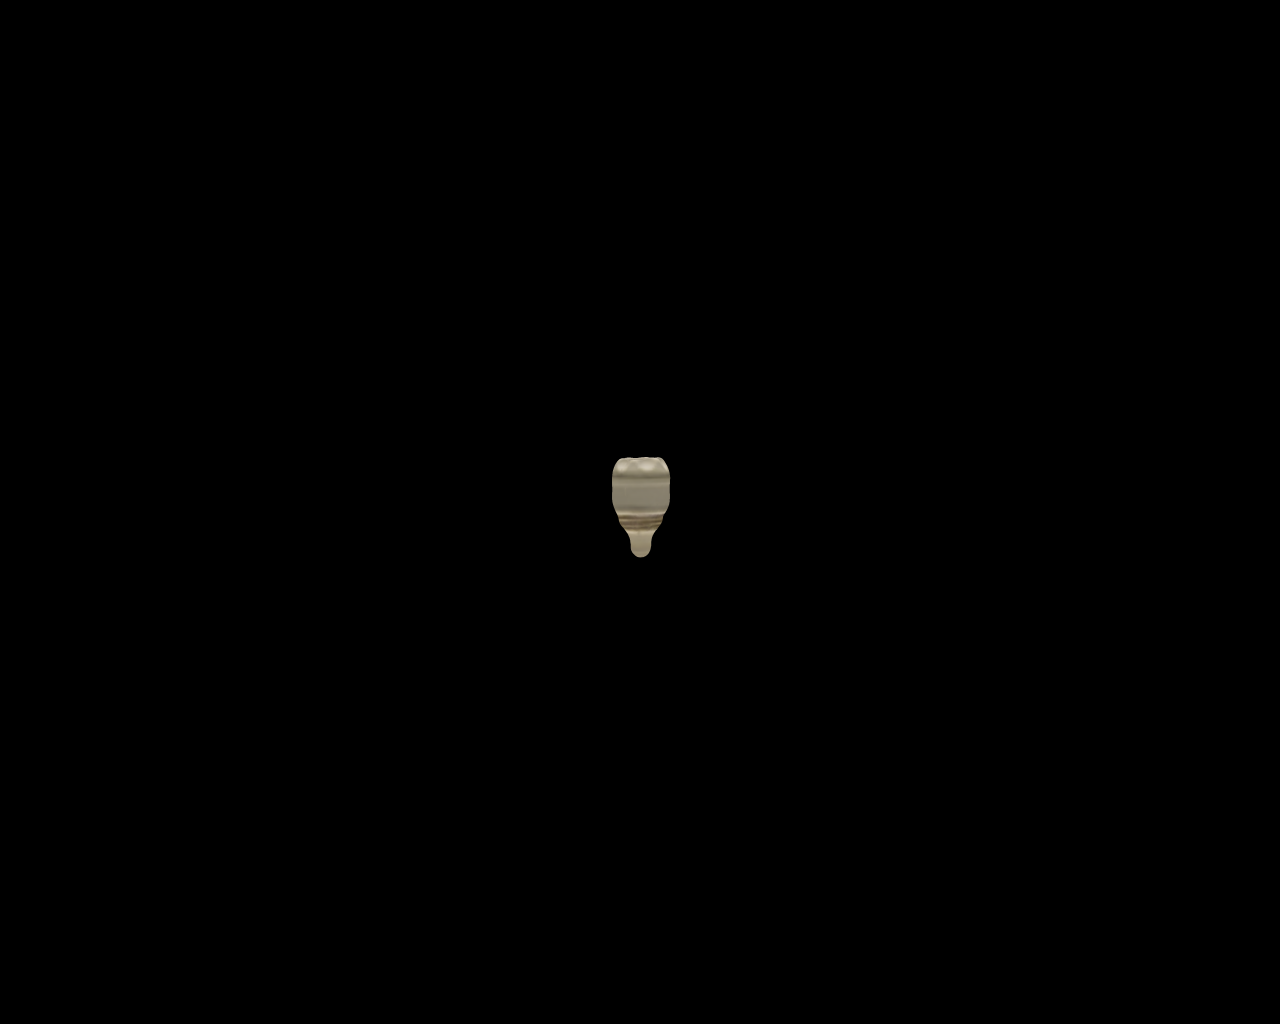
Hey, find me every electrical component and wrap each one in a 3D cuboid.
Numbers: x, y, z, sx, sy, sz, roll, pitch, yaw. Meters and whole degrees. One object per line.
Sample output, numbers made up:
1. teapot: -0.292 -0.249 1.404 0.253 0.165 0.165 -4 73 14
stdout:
1. electrical component: 0.001 -0.003 0.650 0.035 0.061 0.035 0 4 0
